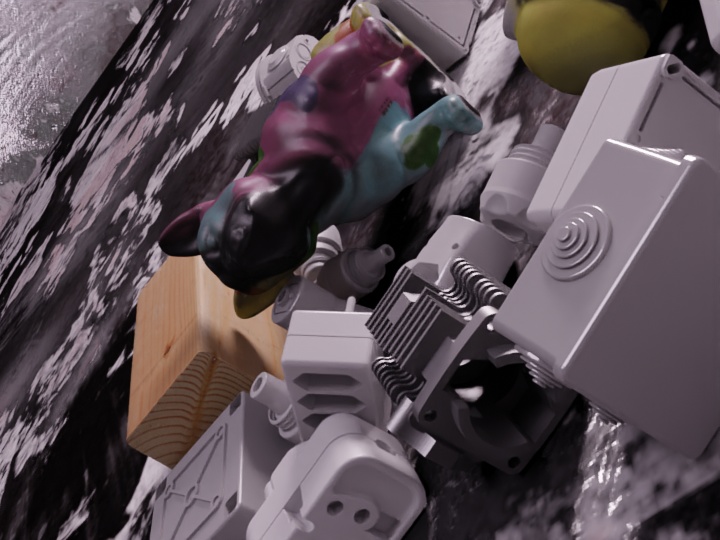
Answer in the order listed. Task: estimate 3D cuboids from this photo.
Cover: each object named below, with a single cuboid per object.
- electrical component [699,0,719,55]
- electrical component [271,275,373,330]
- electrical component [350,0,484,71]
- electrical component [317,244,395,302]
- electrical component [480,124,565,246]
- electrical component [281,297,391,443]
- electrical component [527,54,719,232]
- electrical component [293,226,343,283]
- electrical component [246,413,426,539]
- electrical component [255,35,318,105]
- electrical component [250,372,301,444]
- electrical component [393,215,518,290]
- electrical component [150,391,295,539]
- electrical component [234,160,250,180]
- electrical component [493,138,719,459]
[{"bbox_3d":[0.169,-0.098,0.409,0.061,0.096,0.061,-41,28,37],"label":"electrical component"},{"bbox_3d":[-0.023,0.032,0.690,0.044,0.065,0.044,-45,26,30],"label":"electrical component"},{"bbox_3d":[0.035,-0.197,0.818,0.061,0.096,0.061,-32,33,50],"label":"electrical component"},{"bbox_3d":[0.000,0.000,0.723,0.061,0.035,0.035,-32,34,44],"label":"electrical component"},{"bbox_3d":[0.093,-0.048,0.577,0.043,0.043,0.062,-3,57,64],"label":"electrical component"},{"bbox_3d":[-0.009,0.050,0.604,0.083,0.047,0.075,81,-165,-46],"label":"electrical component"},{"bbox_3d":[0.120,-0.037,0.480,0.096,0.062,0.061,-63,22,-11],"label":"electrical component"},{"bbox_3d":[-0.031,-0.007,0.790,0.040,0.040,0.078,-50,24,20],"label":"electrical component"},{"bbox_3d":[-0.015,0.127,0.566,0.095,0.054,0.059,-55,22,9],"label":"electrical component"},{"bbox_3d":[-0.053,-0.173,1.000,0.051,0.080,0.080,-32,34,38],"label":"electrical component"},{"bbox_3d":[-0.037,0.083,0.656,0.048,0.062,0.048,-45,26,30],"label":"electrical component"},{"bbox_3d":[0.043,0.013,0.603,0.077,0.043,0.079,-62,22,-8],"label":"electrical component"},{"bbox_3d":[-0.082,0.152,0.671,0.108,0.056,0.108,-49,24,23],"label":"electrical component"},{"bbox_3d":[-0.080,-0.099,1.004,0.077,0.044,0.079,-38,30,42],"label":"electrical component"},{"bbox_3d":[0.108,0.010,0.399,0.099,0.100,0.048,-58,35,2],"label":"electrical component"}]
